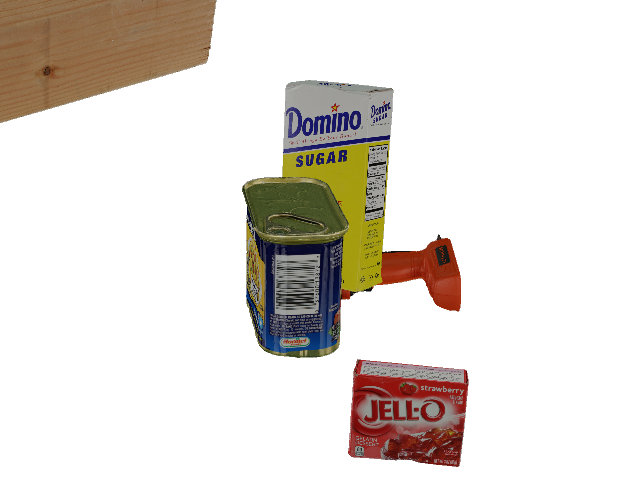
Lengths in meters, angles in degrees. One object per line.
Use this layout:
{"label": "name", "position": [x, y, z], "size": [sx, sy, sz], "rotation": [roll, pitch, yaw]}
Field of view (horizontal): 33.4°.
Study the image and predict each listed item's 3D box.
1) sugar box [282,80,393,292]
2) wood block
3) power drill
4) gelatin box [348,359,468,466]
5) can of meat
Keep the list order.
{"label": "sugar box", "position": [0.012, -0.050, 0.944], "size": [0.093, 0.176, 0.048], "rotation": [11, 18, 35]}
{"label": "wood block", "position": [-0.192, -0.174, 0.844], "size": [0.205, 0.091, 0.090], "rotation": [-24, 54, -35]}
{"label": "power drill", "position": [0.066, 0.050, 1.236], "size": [0.187, 0.057, 0.184], "rotation": [-2, 28, 1]}
{"label": "gelatin box", "position": [0.068, 0.135, 0.834], "size": [0.089, 0.073, 0.030], "rotation": [5, 19, 5]}
{"label": "can of meat", "position": [-0.018, 0.016, 0.677], "size": [0.057, 0.084, 0.102], "rotation": [-2, 23, -10]}
